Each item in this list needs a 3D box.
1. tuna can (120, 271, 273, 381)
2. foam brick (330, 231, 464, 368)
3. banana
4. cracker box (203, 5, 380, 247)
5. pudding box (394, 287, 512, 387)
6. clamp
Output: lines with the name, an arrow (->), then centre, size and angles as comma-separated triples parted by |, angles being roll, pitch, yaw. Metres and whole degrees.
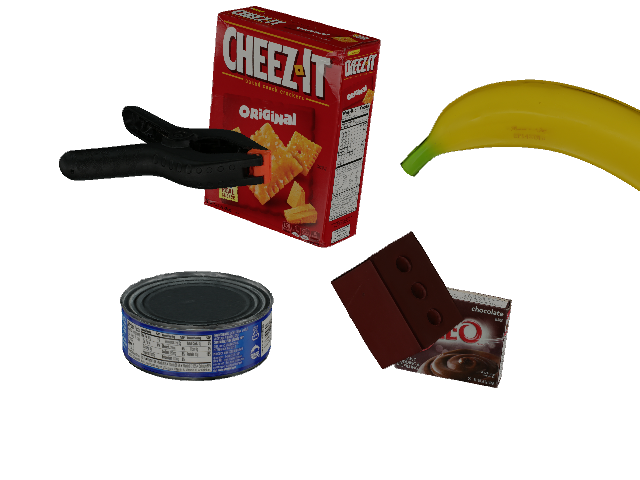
tuna can -> -0.070, 0.047, 0.605 | 0.086, 0.034, 0.086 | 2, 18, -1
foam brick -> 0.056, 0.044, 0.778 | 0.052, 0.078, 0.051 | -29, -2, -43
banana -> 0.147, -0.046, 0.584 | 0.198, 0.070, 0.037 | 16, 19, 12
cracker box -> -0.035, -0.117, 1.104 | 0.164, 0.214, 0.071 | 21, 28, 30
pudding box -> 0.138, 0.097, 1.115 | 0.113, 0.090, 0.039 | 9, 20, 13
clamp -> -0.127, -0.069, 0.885 | 0.172, 0.039, 0.120 | 13, 39, 26
